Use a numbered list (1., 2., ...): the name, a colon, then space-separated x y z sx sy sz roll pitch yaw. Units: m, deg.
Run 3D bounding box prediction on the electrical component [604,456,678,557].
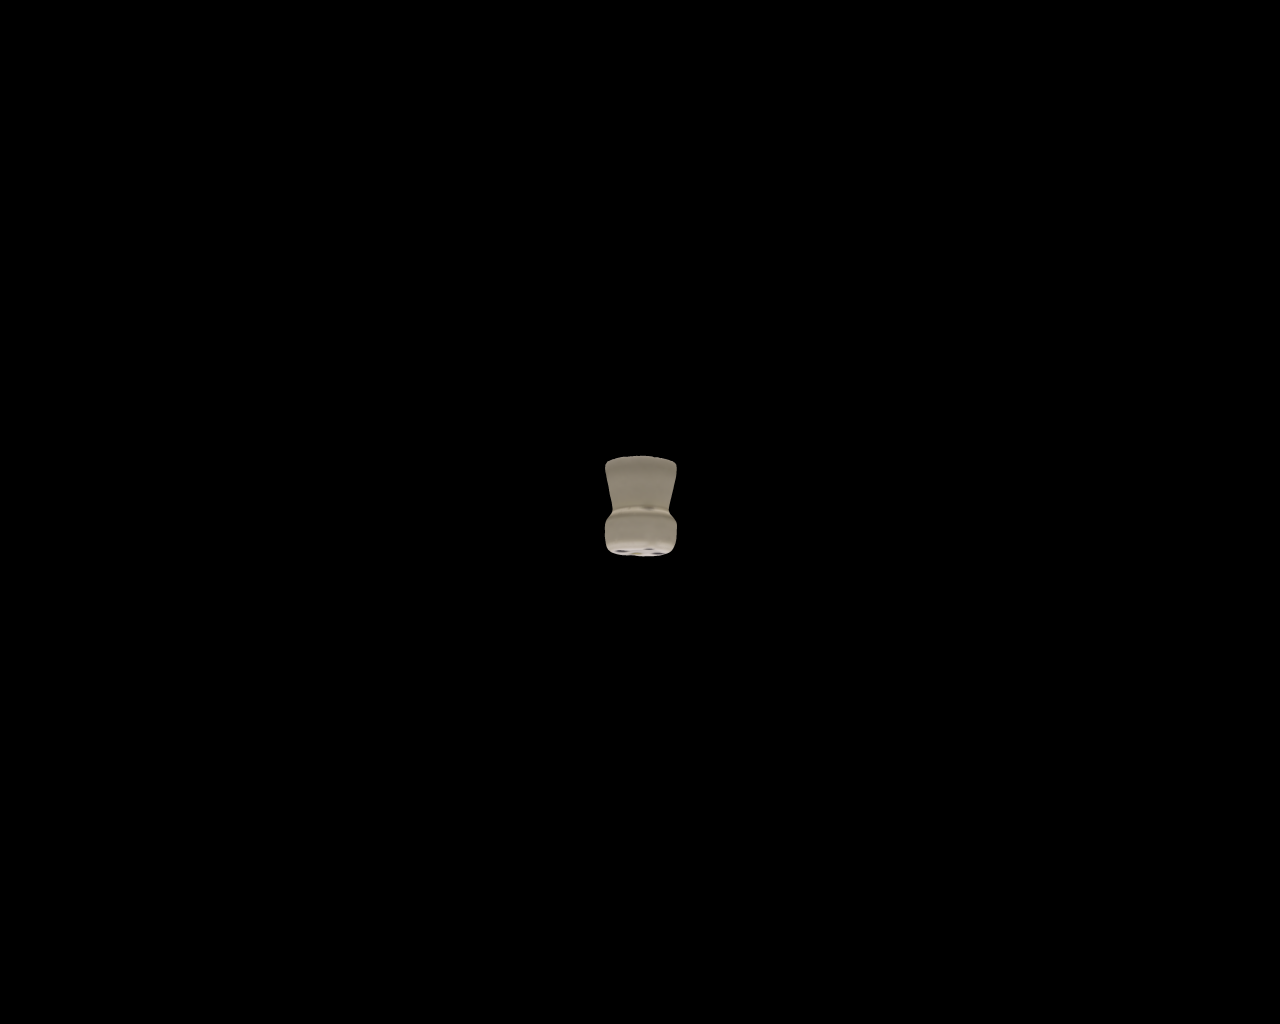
1. electrical component: 0.001 -0.003 0.650 0.045 0.055 0.045 0 -11 0
